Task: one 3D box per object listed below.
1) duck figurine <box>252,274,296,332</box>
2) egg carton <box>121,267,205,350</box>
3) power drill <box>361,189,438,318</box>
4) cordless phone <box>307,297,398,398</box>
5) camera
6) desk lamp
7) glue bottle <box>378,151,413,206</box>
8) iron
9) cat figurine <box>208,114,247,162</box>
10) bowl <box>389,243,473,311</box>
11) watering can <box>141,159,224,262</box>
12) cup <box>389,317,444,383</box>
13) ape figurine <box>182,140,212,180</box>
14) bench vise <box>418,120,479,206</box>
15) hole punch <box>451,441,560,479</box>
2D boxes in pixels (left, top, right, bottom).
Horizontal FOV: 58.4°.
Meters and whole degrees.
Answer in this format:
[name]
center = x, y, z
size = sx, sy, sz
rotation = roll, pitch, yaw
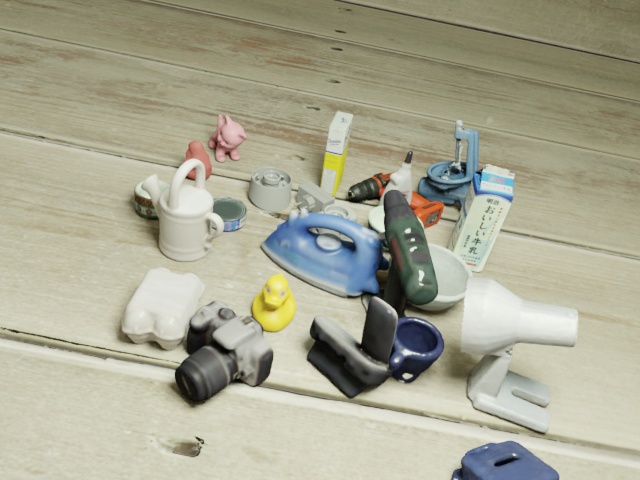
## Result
[duck figurine]
center = -0.077, 0.097, 1.003
size = 0.077, 0.086, 0.104
rotation = 13, 37, 2
[egg carton]
center = -0.258, 0.109, 0.949
size = 0.107, 0.069, 0.150
rotation = 12, 37, -1
[power drill]
center = 0.136, 0.052, 1.020
size = 0.076, 0.208, 0.229
rotation = 0, 39, -16
[cordless phone]
center = 0.058, 0.141, 0.902
size = 0.147, 0.185, 0.094
rotation = 34, 42, 26
[camera]
center = -0.160, 0.169, 0.873
size = 0.142, 0.101, 0.137
rotation = 33, 42, 25
[desk lamp]
center = 0.301, 0.171, 0.908
size = 0.203, 0.213, 0.118
rotation = 19, 38, 9
[glue bottle]
center = 0.181, -0.124, 1.290
size = 0.078, 0.173, 0.037
rotation = -15, 45, -31
[iron]
center = 0.010, 0.004, 1.102
size = 0.258, 0.141, 0.119
rotation = 19, 38, 9
[cat figurine]
center = -0.224, -0.257, 1.392
size = 0.067, 0.118, 0.127
rotation = -10, 42, -27
[bowl]
center = 0.207, 0.082, 1.112
size = 0.167, 0.075, 0.167
rotation = 8, 37, -6
[watering can]
center = -0.257, -0.065, 1.071
size = 0.173, 0.194, 0.101
rotation = 11, 37, -1
[cup]
center = 0.140, 0.194, 0.931
size = 0.091, 0.095, 0.118
rotation = 31, 41, 23
[ape figurine]
center = -0.282, -0.186, 1.306
size = 0.076, 0.092, 0.078
rotation = 35, 43, 28
[bench vise]
center = 0.354, -0.168, 1.356
size = 0.207, 0.220, 0.121
rotation = 13, 37, 1
[hole punch]
center = 0.255, 0.326, 0.796
size = 0.109, 0.091, 0.101
rotation = -8, 41, -24
